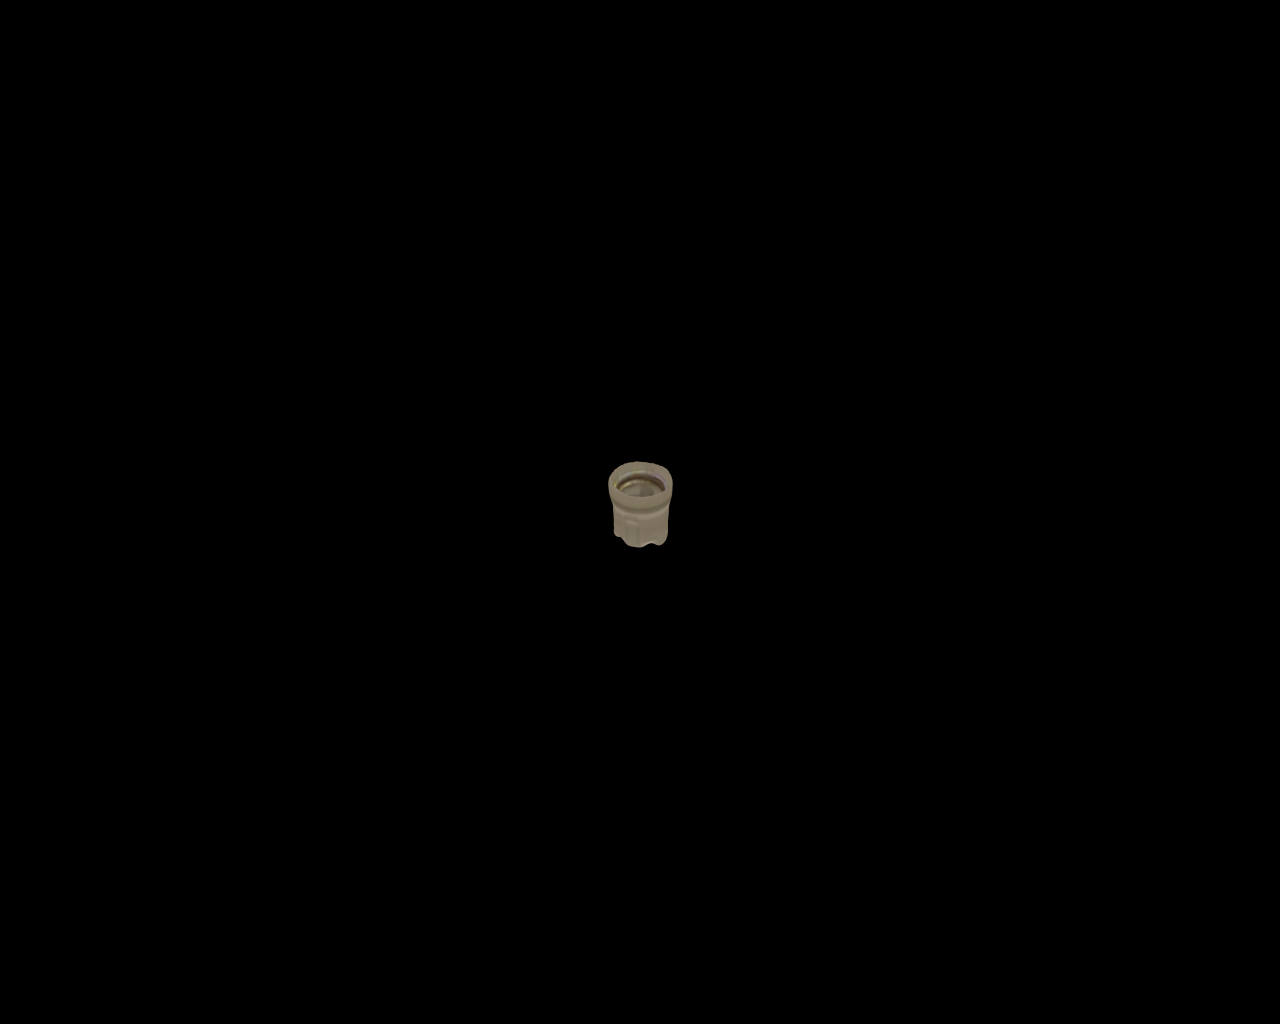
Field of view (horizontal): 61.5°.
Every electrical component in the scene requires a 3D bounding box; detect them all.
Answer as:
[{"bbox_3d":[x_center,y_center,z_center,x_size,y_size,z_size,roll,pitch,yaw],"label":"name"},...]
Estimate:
[{"bbox_3d":[0.001,-0.003,0.650,0.040,0.046,0.040,0,38,0],"label":"electrical component"}]
